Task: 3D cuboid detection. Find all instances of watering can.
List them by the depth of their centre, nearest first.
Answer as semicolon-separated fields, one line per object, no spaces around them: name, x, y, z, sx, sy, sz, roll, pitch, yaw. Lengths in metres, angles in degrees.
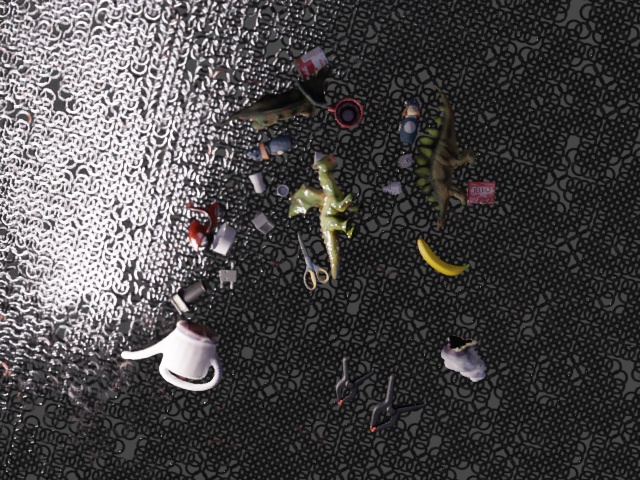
watering can;-0.484;0.376;1.749;0.348;0.104;0.224;22;93;1

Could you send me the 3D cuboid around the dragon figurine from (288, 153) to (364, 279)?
dragon figurine;0.005;-0.087;1.732;0.244;0.123;0.405;21;106;17

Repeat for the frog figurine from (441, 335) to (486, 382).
frog figurine;0.486;0.416;1.734;0.137;0.124;0.158;-9;105;35
